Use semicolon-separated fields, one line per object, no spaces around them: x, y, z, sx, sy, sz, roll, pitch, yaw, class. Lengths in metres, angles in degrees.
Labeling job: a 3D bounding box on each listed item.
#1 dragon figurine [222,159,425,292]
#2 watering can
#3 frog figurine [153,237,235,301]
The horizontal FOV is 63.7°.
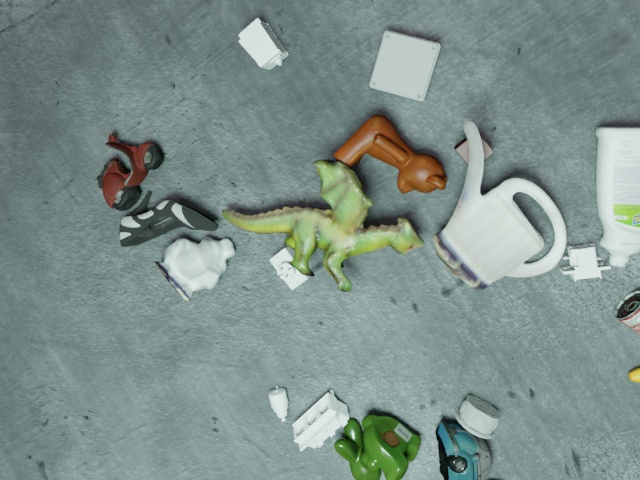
0.003;-0.051;1.016;0.411;0.124;0.238;25;118;7;dragon figurine
0.303;-0.039;0.952;0.222;0.106;0.344;-41;110;17;watering can
-0.273;0.045;1.159;0.161;0.120;0.138;-40;78;-18;frog figurine
